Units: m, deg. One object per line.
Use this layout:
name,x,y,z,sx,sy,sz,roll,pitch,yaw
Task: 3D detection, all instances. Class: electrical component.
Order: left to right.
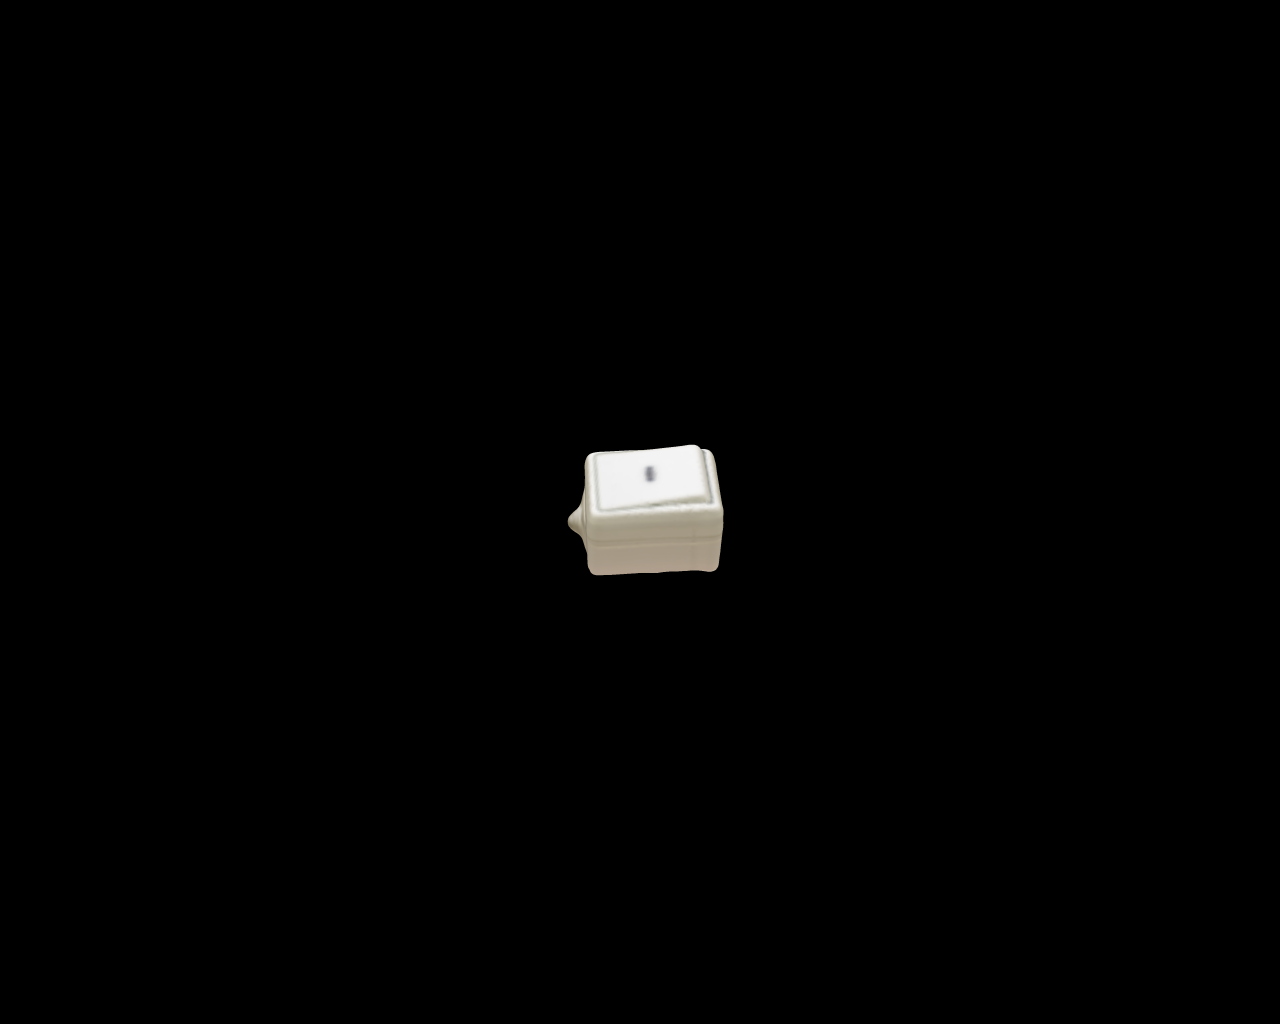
electrical component,0.001,-0.003,0.650,0.096,0.061,0.062,-2,43,-2
